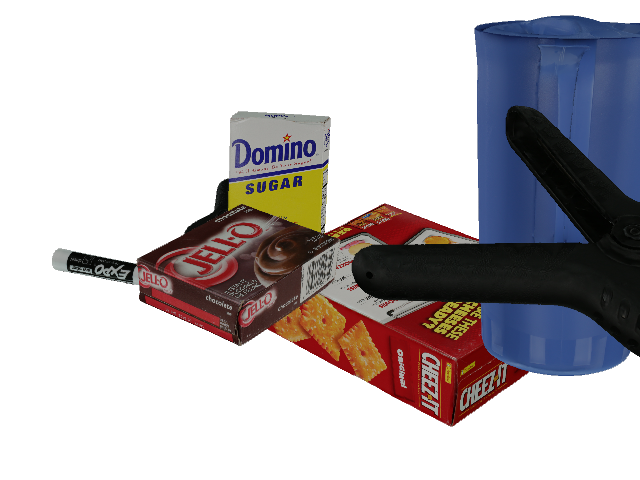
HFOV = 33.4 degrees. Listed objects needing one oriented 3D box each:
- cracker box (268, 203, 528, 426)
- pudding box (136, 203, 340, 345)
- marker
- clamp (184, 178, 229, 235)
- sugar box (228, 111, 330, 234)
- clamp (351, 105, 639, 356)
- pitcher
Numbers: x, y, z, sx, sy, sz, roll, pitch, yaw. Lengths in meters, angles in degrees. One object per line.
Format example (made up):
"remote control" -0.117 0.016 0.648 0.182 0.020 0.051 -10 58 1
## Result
"cracker box" 0.078 0.054 0.890 0.214 0.072 0.163 24 37 39
"pudding box" -0.054 0.020 0.725 0.090 0.039 0.113 21 31 29
"marker" -0.168 0.025 0.886 0.121 0.020 0.020 9 3 21
"clamp" -0.092 -0.018 1.215 0.120 0.039 0.171 -1 36 25
"sugar box" -0.041 -0.033 1.025 0.093 0.176 0.048 4 16 8
"clamp" 0.130 0.013 0.485 0.210 0.036 0.164 30 49 31
"pitcher" 0.168 -0.031 0.740 0.149 0.243 0.145 -9 18 -27
